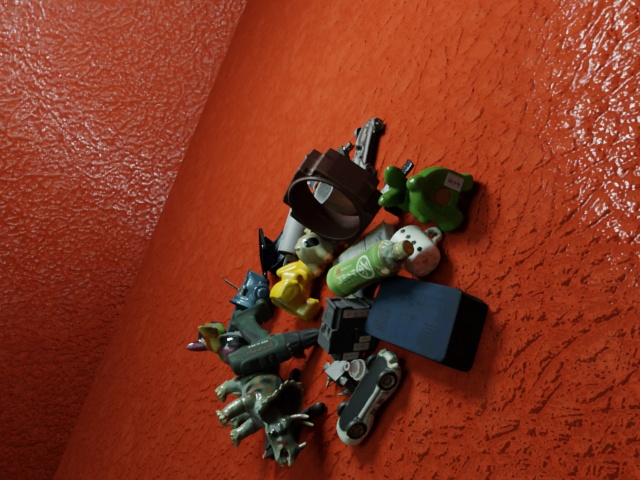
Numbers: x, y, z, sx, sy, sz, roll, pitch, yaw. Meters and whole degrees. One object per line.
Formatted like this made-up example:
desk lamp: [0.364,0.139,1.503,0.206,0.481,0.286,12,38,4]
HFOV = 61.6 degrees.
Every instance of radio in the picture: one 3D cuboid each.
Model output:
radio: [0.188,0.144,0.987,0.230,0.073,0.131,9,77,58]

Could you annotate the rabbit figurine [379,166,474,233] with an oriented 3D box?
rabbit figurine: [0.196,-0.083,1.079,0.170,0.159,0.121,178,103,-74]

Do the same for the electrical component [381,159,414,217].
electrical component: [0.181,-0.121,1.206,0.119,0.047,0.075,-55,32,18]

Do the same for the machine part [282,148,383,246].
machine part: [0.027,-0.091,1.204,0.087,0.201,0.201,-59,2,-36]

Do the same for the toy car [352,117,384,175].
toy car: [0.113,-0.230,1.392,0.089,0.053,0.202,-18,56,57]

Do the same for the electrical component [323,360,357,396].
electrical component: [0.046,0.285,1.147,0.078,0.045,0.102,-44,27,-19]

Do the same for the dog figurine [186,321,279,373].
dog figurine: [-0.233,0.296,1.412,0.108,0.219,0.192,-58,30,22]

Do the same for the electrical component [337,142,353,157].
electrical component: [0.060,-0.229,1.502,0.094,0.021,0.063,-46,36,30]

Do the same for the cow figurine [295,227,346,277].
cow figurine: [-0.003,-0.004,1.331,0.085,0.127,0.195,-52,-3,33]

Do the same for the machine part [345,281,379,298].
machine part: [0.099,0.097,1.155,0.084,0.039,0.138,38,122,35]

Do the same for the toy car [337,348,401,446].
toy car: [0.095,0.303,1.042,0.201,0.056,0.074,-60,24,9]

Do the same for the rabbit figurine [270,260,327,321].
rabbit figurine: [-0.043,0.105,1.375,0.173,0.122,0.162,-58,18,-13]

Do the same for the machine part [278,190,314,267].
machine part: [-0.060,-0.035,1.504,0.079,0.079,0.243,-4,66,58]

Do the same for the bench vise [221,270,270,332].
bench vise: [-0.224,0.203,1.561,0.224,0.128,0.240,0,63,57]

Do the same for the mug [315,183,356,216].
mug: [0.049,-0.110,1.353,0.081,0.107,0.110,-49,29,26]

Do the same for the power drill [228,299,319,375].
power drill: [-0.127,0.234,1.333,0.232,0.085,0.207,-25,37,-12]

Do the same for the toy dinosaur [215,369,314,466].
toy dinosaur: [-0.137,0.363,1.242,0.192,0.131,0.405,-25,13,-10]

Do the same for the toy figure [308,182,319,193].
toy figure: [0.015,-0.144,1.476,0.155,0.064,0.057,19,102,60]

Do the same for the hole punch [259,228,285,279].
hole punch: [-0.136,0.034,1.590,0.142,0.092,0.115,-113,24,-48]

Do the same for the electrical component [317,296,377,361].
electrical component: [0.060,0.184,1.104,0.058,0.115,0.134,-139,56,-61]
